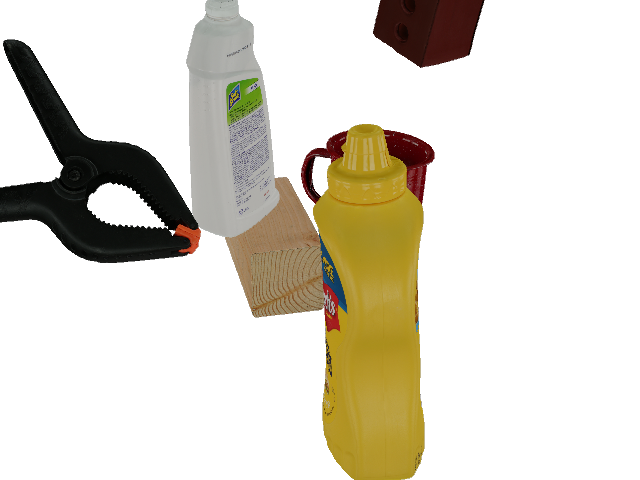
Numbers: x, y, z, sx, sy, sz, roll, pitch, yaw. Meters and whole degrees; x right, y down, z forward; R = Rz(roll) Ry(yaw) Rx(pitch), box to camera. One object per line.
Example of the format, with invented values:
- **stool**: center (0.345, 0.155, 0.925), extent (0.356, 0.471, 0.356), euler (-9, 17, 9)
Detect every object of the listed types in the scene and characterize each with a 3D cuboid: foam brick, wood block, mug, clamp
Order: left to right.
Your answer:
- **clamp**: center (-0.182, -0.053, 0.791), extent (0.210, 0.164, 0.036), euler (19, -19, -3)
- **wood block**: center (-0.062, 0.004, 1.350), extent (0.090, 0.090, 0.206), euler (-6, 28, -13)
- **mug**: center (0.037, -0.045, 0.930), extent (0.117, 0.081, 0.093), euler (13, 28, 17)
- **foam brick**: center (0.077, -0.167, 0.729), extent (0.051, 0.078, 0.053), euler (-23, 50, -35)

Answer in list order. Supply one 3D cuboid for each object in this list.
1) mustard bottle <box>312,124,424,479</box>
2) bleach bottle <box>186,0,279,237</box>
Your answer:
- **mustard bottle**: center (0.027, 0.029, 0.580), extent (0.058, 0.192, 0.096), euler (-4, 26, -3)
- **bleach bottle**: center (-0.089, -0.131, 1.072), extent (0.068, 0.251, 0.102), euler (20, 40, 24)
